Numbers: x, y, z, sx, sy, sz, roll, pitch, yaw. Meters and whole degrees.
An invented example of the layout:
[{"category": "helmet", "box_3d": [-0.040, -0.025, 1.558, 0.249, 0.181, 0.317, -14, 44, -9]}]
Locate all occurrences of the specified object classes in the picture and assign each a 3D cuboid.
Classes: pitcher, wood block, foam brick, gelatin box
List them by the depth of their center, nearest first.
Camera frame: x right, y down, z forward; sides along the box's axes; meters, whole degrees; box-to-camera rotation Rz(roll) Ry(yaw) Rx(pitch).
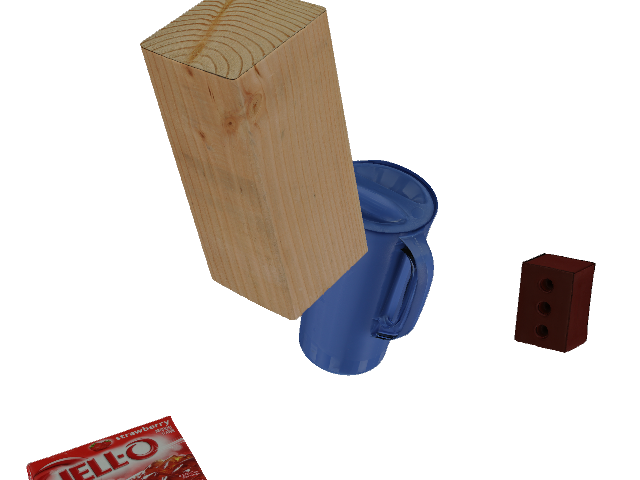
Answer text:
[{"category": "gelatin box", "box_3d": [-0.113, 0.140, 0.599, 0.089, 0.030, 0.073, -16, 28, -20]}, {"category": "wood block", "box_3d": [-0.040, -0.058, 0.738, 0.090, 0.206, 0.090, 24, 53, 35]}, {"category": "foam brick", "box_3d": [0.214, 0.056, 0.977, 0.053, 0.078, 0.051, 12, 17, 34]}, {"category": "pitcher", "box_3d": [0.050, 0.044, 1.217, 0.145, 0.243, 0.149, 15, 39, 4]}]
